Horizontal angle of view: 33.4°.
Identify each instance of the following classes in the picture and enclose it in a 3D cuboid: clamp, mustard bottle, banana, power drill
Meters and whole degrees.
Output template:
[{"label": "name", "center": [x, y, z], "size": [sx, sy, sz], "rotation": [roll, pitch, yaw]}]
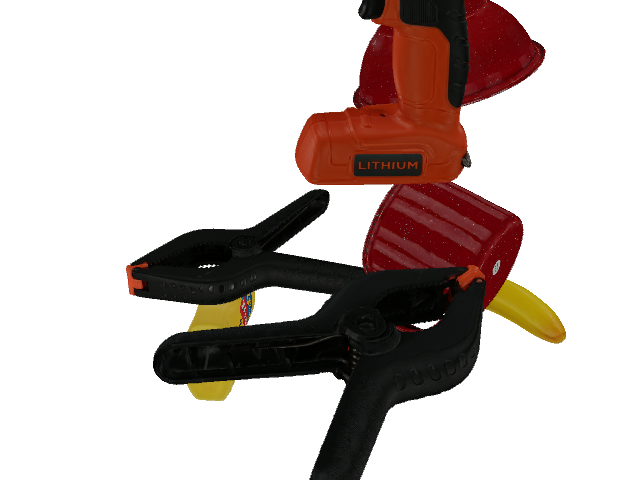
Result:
[{"label": "clamp", "center": [0.022, 0.060, 0.496], "size": [0.171, 0.039, 0.120], "rotation": [-20, 48, -26]}, {"label": "clamp", "center": [-0.061, 0.010, 0.919], "size": [0.210, 0.036, 0.164], "rotation": [-7, 31, -9]}, {"label": "mustard bottle", "center": [-0.107, 0.086, 1.175], "size": [0.058, 0.096, 0.191], "rotation": [1, 27, 4]}, {"label": "banana", "center": [0.161, 0.060, 1.095], "size": [0.198, 0.037, 0.069], "rotation": [12, 50, 25]}, {"label": "power drill", "center": [0.028, -0.122, 0.613], "size": [0.184, 0.188, 0.057], "rotation": [0, 37, -8]}]

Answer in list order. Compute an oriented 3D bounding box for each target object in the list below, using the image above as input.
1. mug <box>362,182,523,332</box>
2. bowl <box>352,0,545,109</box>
[{"label": "mug", "center": [0.083, 0.014, 0.750], "size": [0.082, 0.117, 0.093], "rotation": [29, 5, 24]}, {"label": "bowl", "center": [0.097, -0.158, 0.870], "size": [0.162, 0.055, 0.162], "rotation": [-15, 25, 7]}]
